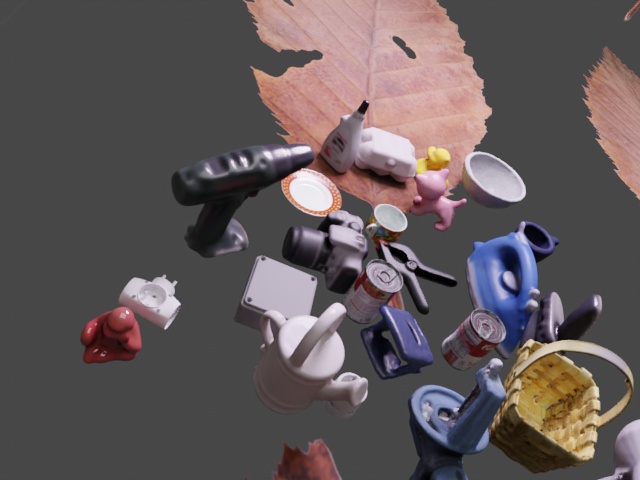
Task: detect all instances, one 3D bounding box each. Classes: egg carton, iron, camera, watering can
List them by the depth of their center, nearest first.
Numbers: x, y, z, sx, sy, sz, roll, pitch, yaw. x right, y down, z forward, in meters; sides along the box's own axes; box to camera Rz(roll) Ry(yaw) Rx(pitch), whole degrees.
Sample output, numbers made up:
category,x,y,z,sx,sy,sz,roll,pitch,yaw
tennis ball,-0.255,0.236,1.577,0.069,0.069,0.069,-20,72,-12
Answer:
category,x,y,z,sx,sy,sz,roll,pitch,yaw
watering can,-0.010,0.159,0.793,0.173,0.194,0.101,28,43,-4
camera,0.009,0.004,1.016,0.137,0.100,0.143,17,45,-15
iron,0.377,0.089,1.116,0.119,0.141,0.258,17,45,-15
egg carton,0.148,-0.193,1.299,0.150,0.069,0.107,16,45,-17

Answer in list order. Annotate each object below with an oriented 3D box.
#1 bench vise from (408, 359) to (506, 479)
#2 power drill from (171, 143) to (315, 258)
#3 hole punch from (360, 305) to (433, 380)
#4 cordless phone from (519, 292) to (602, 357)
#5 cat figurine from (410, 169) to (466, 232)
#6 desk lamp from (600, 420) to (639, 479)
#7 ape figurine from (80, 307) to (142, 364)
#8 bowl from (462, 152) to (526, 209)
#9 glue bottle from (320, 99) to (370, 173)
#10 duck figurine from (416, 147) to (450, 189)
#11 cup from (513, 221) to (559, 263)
category,x,y,z,sx,sy,sz,roll,pitch,yaw
bench vise,0.202,0.274,0.789,0.122,0.219,0.207,3,50,-27
power drill,-0.134,-0.068,0.922,0.230,0.208,0.075,-13,58,-37
hole punch,0.136,0.163,0.948,0.101,0.091,0.108,-3,52,-31
cordless phone,0.472,0.147,1.084,0.094,0.185,0.148,28,43,-3
cat figurine,0.253,-0.098,1.235,0.128,0.117,0.067,31,43,0
desk lamp,0.447,0.379,0.836,0.117,0.213,0.204,46,45,15
ape figurine,-0.269,0.121,0.756,0.078,0.092,0.076,33,43,1
bowl,0.406,-0.131,1.385,0.168,0.074,0.167,16,45,-16
glue bottle,0.061,-0.226,1.204,0.078,0.173,0.037,46,45,15
duck figurine,0.273,-0.171,1.337,0.078,0.086,0.104,-5,54,-33
cup,0.459,0.022,1.259,0.118,0.095,0.091,3,50,-28
